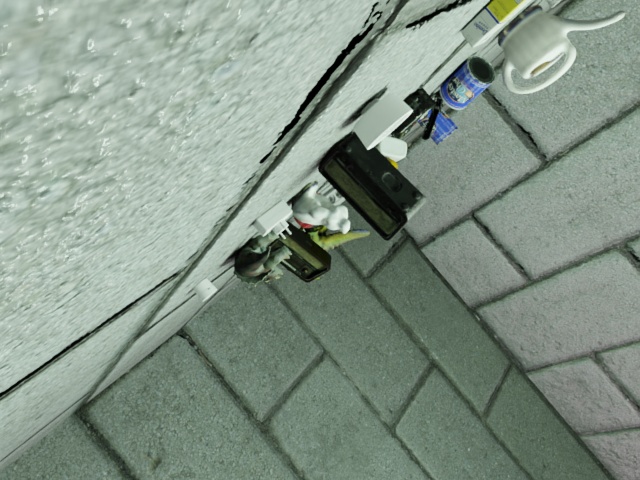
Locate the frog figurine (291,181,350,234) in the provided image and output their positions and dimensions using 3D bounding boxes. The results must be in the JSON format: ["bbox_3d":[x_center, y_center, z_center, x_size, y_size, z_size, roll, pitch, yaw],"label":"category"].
[{"bbox_3d":[0.004,-0.069,1.373,0.123,0.160,0.137,-38,178,-6],"label":"frog figurine"}]

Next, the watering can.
[{"bbox_3d":[0.657,-0.582,1.478,0.104,0.227,0.342,-11,157,-47],"label":"watering can"}]

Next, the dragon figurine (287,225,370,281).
[{"bbox_3d":[-0.029,0.044,1.947,0.124,0.410,0.238,-70,168,-63],"label":"dragon figurine"}]
